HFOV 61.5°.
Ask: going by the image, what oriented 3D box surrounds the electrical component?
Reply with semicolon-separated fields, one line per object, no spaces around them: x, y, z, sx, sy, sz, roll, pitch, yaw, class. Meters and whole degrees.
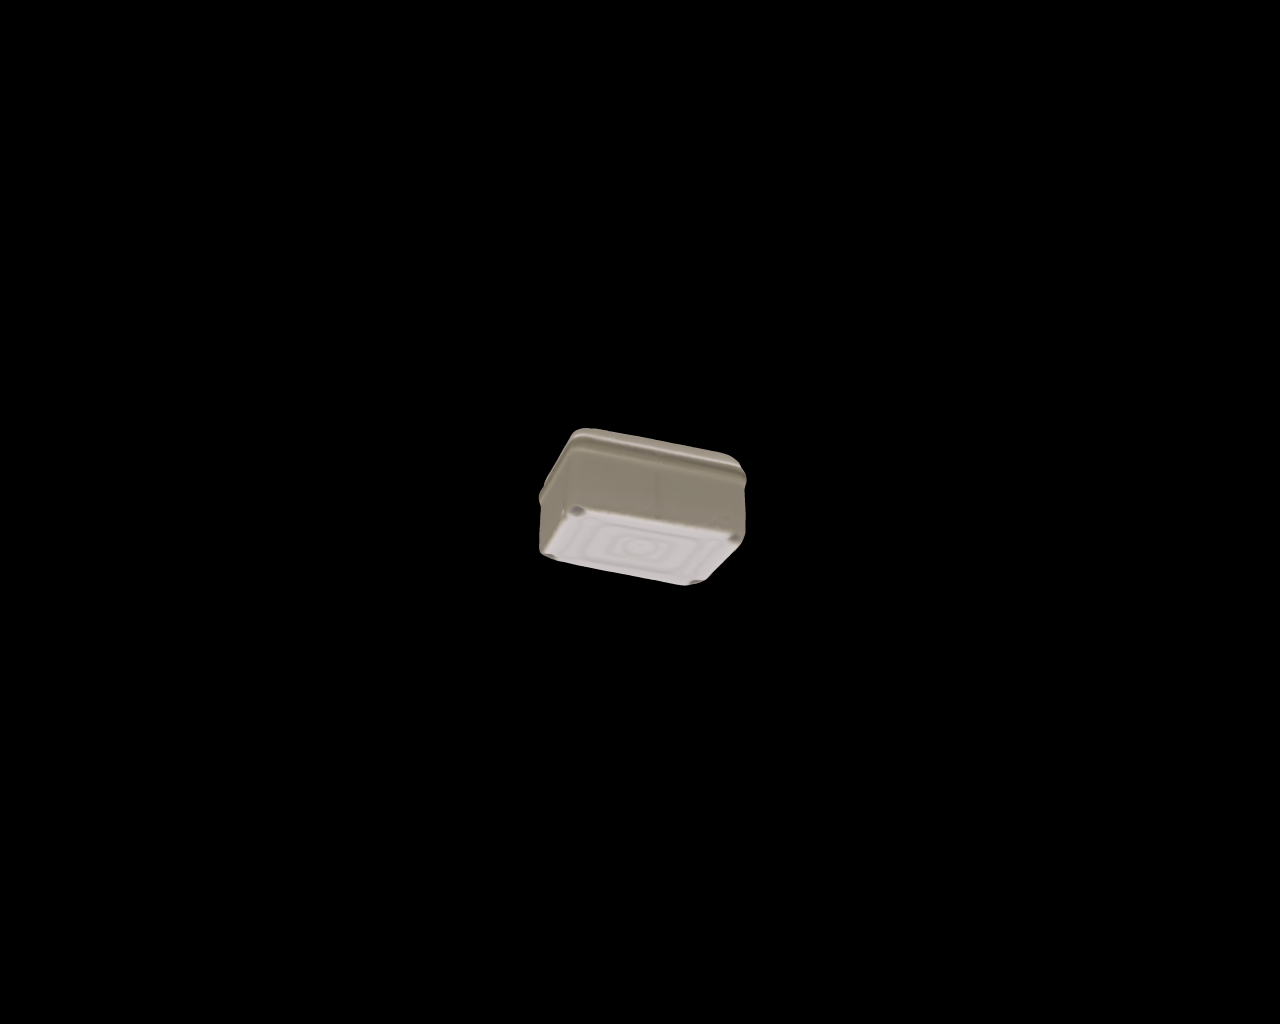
0.001;-0.003;0.650;0.113;0.057;0.078;11;-32;-18;electrical component
